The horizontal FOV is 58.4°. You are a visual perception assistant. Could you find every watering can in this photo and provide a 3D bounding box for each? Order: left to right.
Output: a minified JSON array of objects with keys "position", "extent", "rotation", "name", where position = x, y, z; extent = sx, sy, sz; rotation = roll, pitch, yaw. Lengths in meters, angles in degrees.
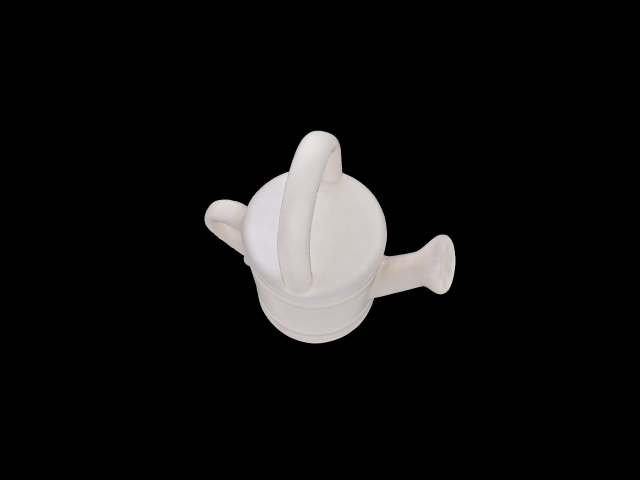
[{"position":[0.004,-0.001,0.401],"extent":[0.173,0.194,0.101],"rotation":[-5,66,-2],"name":"watering can"}]
